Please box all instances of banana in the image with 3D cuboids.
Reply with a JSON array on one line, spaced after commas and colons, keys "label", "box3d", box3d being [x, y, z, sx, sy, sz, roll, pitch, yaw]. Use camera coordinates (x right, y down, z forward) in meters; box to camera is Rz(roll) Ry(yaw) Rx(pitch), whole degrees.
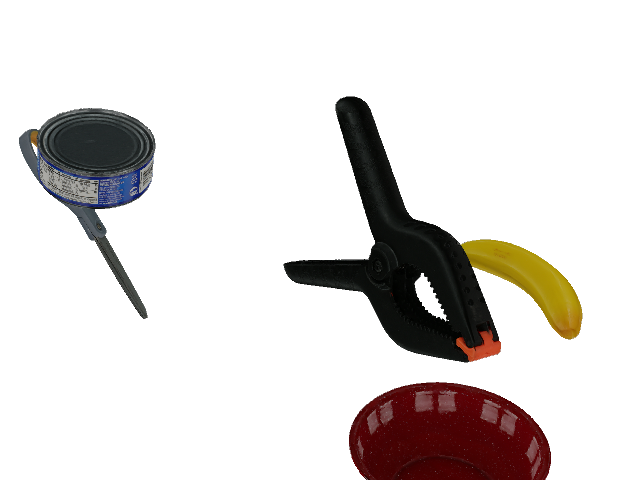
[{"label": "banana", "box3d": [0.200, 0.041, 1.055, 0.069, 0.037, 0.198, -33, 36, -19]}]

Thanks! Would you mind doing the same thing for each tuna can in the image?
[{"label": "tuna can", "box3d": [-0.166, -0.061, 0.791, 0.086, 0.034, 0.086, 7, 38, -6]}]

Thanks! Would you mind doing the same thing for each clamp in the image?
[{"label": "clamp", "box3d": [0.052, 0.005, 0.758, 0.036, 0.165, 0.210, -11, 36, -37]}]

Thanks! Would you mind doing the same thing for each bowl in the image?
[{"label": "bowl", "box3d": [0.103, 0.185, 0.869, 0.162, 0.055, 0.162, 1, 30, -1]}]

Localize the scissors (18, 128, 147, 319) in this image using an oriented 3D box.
[{"label": "scissors", "box3d": [-0.211, -0.027, 1.001, 0.016, 0.201, 0.096, -24, 26, 19]}]
